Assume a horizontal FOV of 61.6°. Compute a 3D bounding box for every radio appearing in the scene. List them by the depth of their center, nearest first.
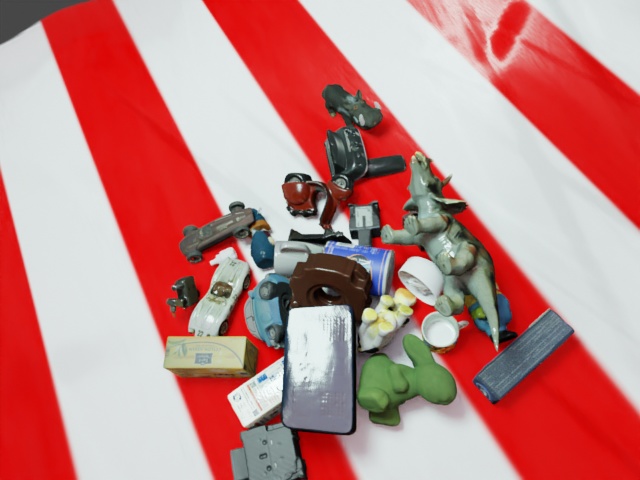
[{"bbox_3d":[0.000,0.237,0.990,0.131,0.073,0.229,-1,66,7],"label":"radio"}]

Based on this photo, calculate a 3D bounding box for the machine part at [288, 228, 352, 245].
[{"bbox_3d":[-0.002,-0.004,1.206,0.139,0.084,0.039,2,79,23],"label":"machine part"}]

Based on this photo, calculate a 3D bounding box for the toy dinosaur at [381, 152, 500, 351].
[{"bbox_3d":[0.260,0.022,1.031,0.192,0.131,0.405,-15,62,-31],"label":"toy dinosaur"}]

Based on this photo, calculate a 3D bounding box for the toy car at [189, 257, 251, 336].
[{"bbox_3d":[-0.218,0.128,1.177,0.074,0.056,0.202,14,59,18],"label":"toy car"}]

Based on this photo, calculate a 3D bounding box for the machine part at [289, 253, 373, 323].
[{"bbox_3d":[0.021,0.106,1.085,0.180,0.179,0.056,7,38,15],"label":"machine part"}]

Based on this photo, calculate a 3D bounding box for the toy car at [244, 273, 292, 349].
[{"bbox_3d":[-0.105,0.156,1.132,0.103,0.109,0.161,-18,70,28],"label":"toy car"}]

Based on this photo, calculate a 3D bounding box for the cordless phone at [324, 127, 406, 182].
[{"bbox_3d":[0.109,-0.210,1.298,0.184,0.088,0.147,-8,60,-6],"label":"cordless phone"}]

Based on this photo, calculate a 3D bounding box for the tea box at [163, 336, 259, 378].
[{"bbox_3d":[-0.221,0.241,1.103,0.170,0.098,0.068,0,63,9],"label":"tea box"}]

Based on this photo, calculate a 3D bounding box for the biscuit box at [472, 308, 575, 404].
[{"bbox_3d":[0.382,0.221,1.015,0.203,0.059,0.063,-37,64,-10],"label":"biscuit box"}]

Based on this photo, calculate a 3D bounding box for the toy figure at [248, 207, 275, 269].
[{"bbox_3d":[-0.140,-0.007,1.241,0.064,0.057,0.154,-14,56,-3],"label":"toy figure"}]

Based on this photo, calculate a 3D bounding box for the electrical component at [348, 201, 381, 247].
[{"bbox_3d":[0.103,-0.028,1.208,0.075,0.047,0.119,-8,62,7],"label":"electrical component"}]

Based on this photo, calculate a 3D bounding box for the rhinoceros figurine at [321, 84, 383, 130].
[{"bbox_3d":[0.083,-0.331,1.337,0.073,0.112,0.191,-39,54,-12],"label":"rhinoceros figurine"}]

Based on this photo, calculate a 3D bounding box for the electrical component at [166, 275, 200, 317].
[{"bbox_3d":[-0.301,0.121,1.180,0.045,0.102,0.078,-11,102,12],"label":"electrical component"}]

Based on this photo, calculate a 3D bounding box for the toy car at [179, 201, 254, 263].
[{"bbox_3d":[-0.244,-0.021,1.249,0.202,0.053,0.089,-26,55,18],"label":"toy car"}]

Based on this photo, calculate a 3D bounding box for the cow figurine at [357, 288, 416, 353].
[{"bbox_3d":[0.136,0.163,1.073,0.068,0.098,0.167,34,35,23],"label":"cow figurine"}]

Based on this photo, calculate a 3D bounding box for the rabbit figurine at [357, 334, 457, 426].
[{"bbox_3d":[0.173,0.266,1.004,0.170,0.121,0.159,-7,39,24],"label":"rabbit figurine"}]

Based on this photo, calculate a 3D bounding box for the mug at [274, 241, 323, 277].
[{"bbox_3d":[-0.045,0.035,1.177,0.107,0.109,0.081,1,53,-2],"label":"mug"}]

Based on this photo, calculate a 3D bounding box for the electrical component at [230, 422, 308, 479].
[{"bbox_3d":[-0.098,0.410,1.012,0.134,0.058,0.115,-18,59,1],"label":"electrical component"}]

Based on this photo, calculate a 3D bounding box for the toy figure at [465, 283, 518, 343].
[{"bbox_3d":[0.323,0.119,1.069,0.089,0.082,0.180,-16,63,0],"label":"toy figure"}]

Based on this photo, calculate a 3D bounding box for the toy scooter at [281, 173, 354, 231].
[{"bbox_3d":[-0.011,-0.087,1.247,0.184,0.075,0.135,4,88,25],"label":"toy scooter"}]
